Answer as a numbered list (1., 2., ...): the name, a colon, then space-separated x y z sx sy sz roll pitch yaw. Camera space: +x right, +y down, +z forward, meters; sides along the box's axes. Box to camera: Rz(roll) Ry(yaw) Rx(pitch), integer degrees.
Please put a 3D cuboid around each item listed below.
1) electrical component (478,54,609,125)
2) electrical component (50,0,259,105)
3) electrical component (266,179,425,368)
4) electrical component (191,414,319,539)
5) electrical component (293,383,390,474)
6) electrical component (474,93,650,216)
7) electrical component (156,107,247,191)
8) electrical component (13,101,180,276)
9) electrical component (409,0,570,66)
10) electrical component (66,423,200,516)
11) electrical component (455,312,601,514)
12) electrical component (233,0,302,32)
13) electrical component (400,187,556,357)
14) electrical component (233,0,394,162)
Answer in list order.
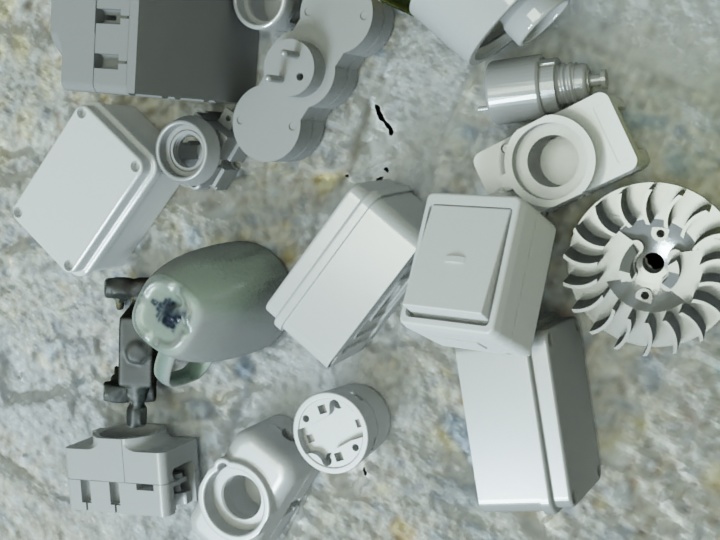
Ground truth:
1. electrical component: 0.112 -0.112 0.661 0.078 0.040 0.040 -4 94 24
2. electrical component: -0.128 -0.157 0.703 0.062 0.150 0.089 8 99 22
3. electrical component: 0.000 0.000 0.703 0.057 0.078 0.113 41 110 12
4. electrical component: -0.075 0.156 0.762 0.054 0.059 0.095 36 108 16
5. electrical component: -0.011 0.106 0.735 0.055 0.047 0.055 3 97 24
6. electrical component: 0.122 -0.066 0.653 0.089 0.056 0.050 -26 85 24
7. electrical component: -0.110 -0.084 0.754 0.048 0.055 0.066 39 109 16
8. electrical component: -0.192 -0.060 0.792 0.078 0.057 0.113 44 110 14
9. electrical component: 0.089 -0.167 0.632 0.108 0.108 0.060 -43 84 22
10. electrical component: -0.171 0.148 0.808 0.089 0.050 0.055 -1 95 24
11. electrical component: 0.106 0.087 0.665 0.057 0.078 0.113 -8 92 27
12. electrical component: -0.057 -0.180 0.726 0.040 0.046 0.040 3 97 24
13. electrical component: 0.068 -0.005 0.616 0.062 0.061 0.096 6 76 34
14. electrical component: -0.039 -0.132 0.708 0.052 0.074 0.138 41 110 15
